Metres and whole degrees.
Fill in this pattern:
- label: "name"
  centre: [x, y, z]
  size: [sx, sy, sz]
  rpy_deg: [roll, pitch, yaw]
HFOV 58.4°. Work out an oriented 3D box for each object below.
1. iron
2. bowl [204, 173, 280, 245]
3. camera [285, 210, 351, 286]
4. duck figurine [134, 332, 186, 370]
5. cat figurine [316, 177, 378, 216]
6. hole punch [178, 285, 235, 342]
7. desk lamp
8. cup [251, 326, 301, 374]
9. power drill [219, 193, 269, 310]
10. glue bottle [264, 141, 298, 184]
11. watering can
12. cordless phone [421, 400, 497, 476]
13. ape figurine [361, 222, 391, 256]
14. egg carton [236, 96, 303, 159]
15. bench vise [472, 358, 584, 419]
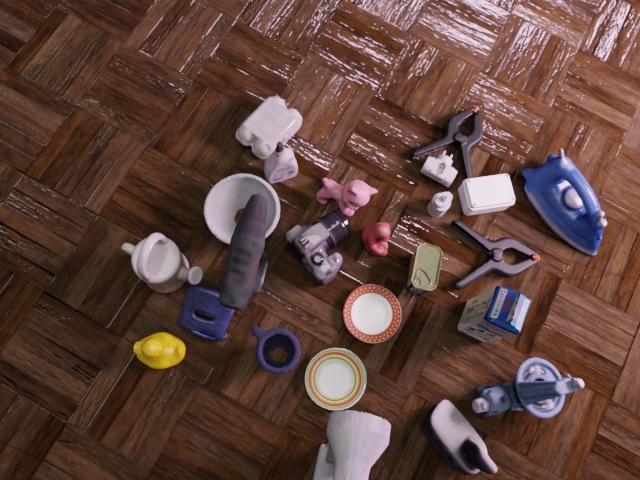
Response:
- label: "iron"
  centre: [0.586, -0.089, 1.312]
  size: [0.119, 0.141, 0.258]
  rpy_deg: [-30, 79, -11]
- label: "bowl"
  centre: [-0.172, -0.058, 1.281]
  size: [0.167, 0.074, 0.167]
  rpy_deg: [1, 75, -4]
- label: "camera"
  centre: [0.012, 0.005, 1.264]
  size: [0.137, 0.101, 0.143]
  rpy_deg: [-37, 80, -12]
- label: "duck figurine"
  centre: [-0.334, 0.227, 1.185]
  size: [0.104, 0.086, 0.077]
  rpy_deg: [5, 75, -3]
- label: "cat figurine"
  centre: [0.059, -0.108, 1.289]
  size: [0.127, 0.117, 0.067]
  rpy_deg: [24, 75, 2]
- label: "hole punch"
  centre: [-0.237, 0.156, 1.209]
  size: [0.108, 0.091, 0.101]
  rpy_deg: [19, 74, 1]
- label: "desk lamp"
  centre: [0.055, 0.430, 1.094]
  size: [0.118, 0.213, 0.203]
  rpy_deg: [13, 74, 0]
- label: "cup"
  centre: [-0.098, 0.227, 1.199]
  size: [0.117, 0.095, 0.092]
  rpy_deg: [40, 76, 7]
- label: "power drill"
  centre: [-0.151, 0.037, 1.187]
  size: [0.075, 0.208, 0.230]
  rpy_deg: [13, 74, 0]
- label: "glue bottle"
  centre: [-0.087, -0.177, 1.268]
  size: [0.078, 0.173, 0.037]
  rpy_deg: [-18, 77, -8]
- label: "watering can"
  centre: [-0.326, 0.044, 1.179]
  size: [0.173, 0.194, 0.101]
  rpy_deg: [1, 75, -4]
- label: "cordless phone"
  centre: [0.284, 0.395, 1.136]
  size: [0.094, 0.185, 0.147]
  rpy_deg: [-40, 81, -13]
- label: "ape figurine"
  centre: [0.133, -0.009, 1.282]
  size: [0.076, 0.092, 0.078]
  rpy_deg: [37, 75, 6]
- label: "egg carton"
  centre: [-0.117, -0.263, 1.343]
  size: [0.107, 0.069, 0.150]
  rpy_deg: [38, 76, 6]
- label: "bench vise"
  centre: [0.422, 0.317, 1.149]
  size: [0.207, 0.219, 0.121]
  rpy_deg: [-32, 79, -12]
